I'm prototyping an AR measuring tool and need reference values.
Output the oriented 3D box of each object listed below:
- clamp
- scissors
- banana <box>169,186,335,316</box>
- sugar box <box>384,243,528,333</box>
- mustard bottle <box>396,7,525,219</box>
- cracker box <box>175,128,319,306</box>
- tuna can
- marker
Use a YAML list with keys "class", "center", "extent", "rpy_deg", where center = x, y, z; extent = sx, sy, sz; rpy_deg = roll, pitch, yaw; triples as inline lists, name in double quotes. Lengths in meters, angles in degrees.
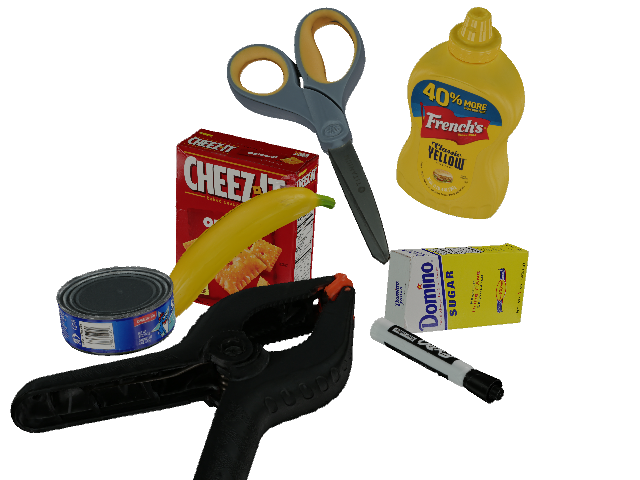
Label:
- class: "clamp"
  center: [-0.036, 0.069, 0.478]
  extent: [0.171, 0.039, 0.120]
  rpy_deg: [-27, 50, -31]
- class: "scissors"
  center: [-0.011, -0.063, 0.626]
  extent: [0.096, 0.201, 0.016]
  rpy_deg: [-8, -38, 11]
- class: "banana"
  center: [-0.077, 0.004, 0.991]
  extent: [0.198, 0.069, 0.037]
  rpy_deg: [-33, 42, 2]
- class: "sugar box"
  center: [0.161, 0.055, 1.249]
  extent: [0.175, 0.093, 0.048]
  rpy_deg: [-4, 14, -33]
- class: "mustard bottle"
  center: [0.118, -0.108, 0.883]
  extent: [0.096, 0.192, 0.058]
  rpy_deg: [24, 49, 19]
- class: "cracker box"
  center: [-0.094, -0.014, 1.314]
  extent: [0.164, 0.214, 0.072]
  rpy_deg: [14, 29, 19]
- class: "tuna can"
  center: [-0.151, 0.052, 0.795]
  extent: [0.086, 0.034, 0.086]
  rpy_deg: [-2, 23, 1]
- class: "marker"
  center: [0.086, 0.089, 0.792]
  extent: [0.020, 0.020, 0.121]
  rpy_deg: [0, 20, -46]
